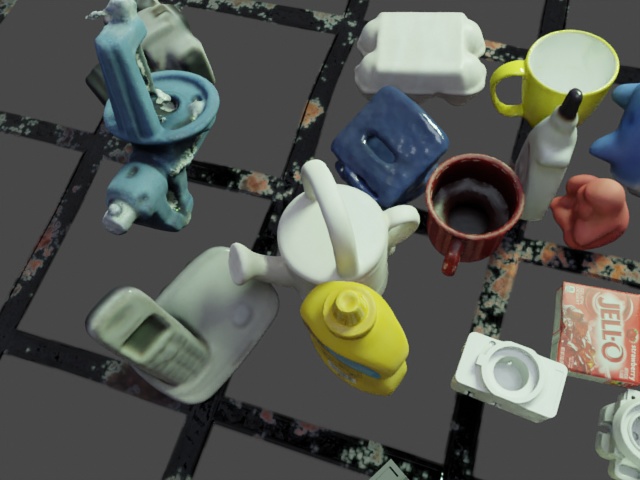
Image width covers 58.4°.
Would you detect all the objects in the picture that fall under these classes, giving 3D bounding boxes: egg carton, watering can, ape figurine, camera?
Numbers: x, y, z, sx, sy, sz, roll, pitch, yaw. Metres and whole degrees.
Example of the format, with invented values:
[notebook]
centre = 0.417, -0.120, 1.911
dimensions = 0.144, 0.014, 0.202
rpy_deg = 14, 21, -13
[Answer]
[egg carton]
centre = 0.116, -0.210, 0.669
dimensions = 0.150, 0.069, 0.107
rpy_deg = 2, 67, 7
[watering can]
centre = 0.006, 0.004, 0.523
dimensions = 0.173, 0.194, 0.100
rpy_deg = -39, 68, -10
[ape figurine]
centre = 0.270, -0.032, 0.565
dimensions = 0.076, 0.092, 0.078
rpy_deg = 24, 72, 16
[camera]
centre = -0.224, -0.225, 0.696
dimensions = 0.137, 0.101, 0.143
rpy_deg = -40, 69, -11

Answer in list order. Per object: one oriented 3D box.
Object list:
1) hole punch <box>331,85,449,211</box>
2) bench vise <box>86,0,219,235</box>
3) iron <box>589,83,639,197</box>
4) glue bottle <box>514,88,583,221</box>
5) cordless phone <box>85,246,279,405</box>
[hole punch]
centre = 0.073, -0.091, 0.612
dimensions = 0.101, 0.091, 0.108
rpy_deg = -37, 68, -9
[bench vise]
centre = -0.167, -0.115, 0.578
dimensions = 0.121, 0.220, 0.207
rpy_deg = -6, 67, 4
[iron]
centre = 0.412, -0.095, 0.548
dimensions = 0.257, 0.141, 0.119
rpy_deg = 23, 72, 15
[glue bottle]
centre = 0.220, -0.086, 0.549
dimensions = 0.037, 0.173, 0.078
rpy_deg = 7, 68, 10
[cordless phone]
centre = -0.119, 0.063, 0.516
dimensions = 0.094, 0.185, 0.148
rpy_deg = 32, 74, 18
